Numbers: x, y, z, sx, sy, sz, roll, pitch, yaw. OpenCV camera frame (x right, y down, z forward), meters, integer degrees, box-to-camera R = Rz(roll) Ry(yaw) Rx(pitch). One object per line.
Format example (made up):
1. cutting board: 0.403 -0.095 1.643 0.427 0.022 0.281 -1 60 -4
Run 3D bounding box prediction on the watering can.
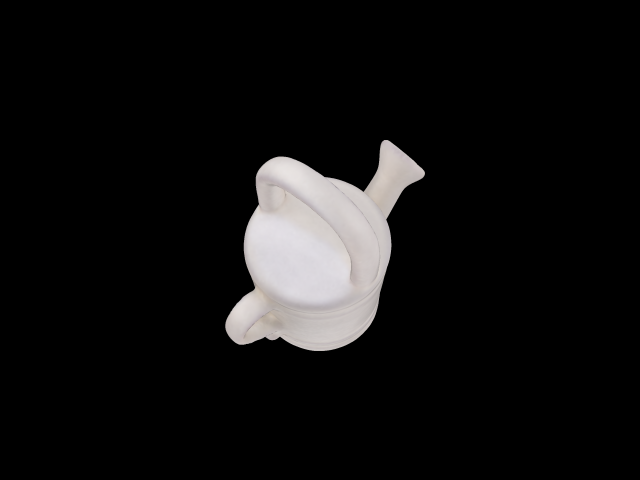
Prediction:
1. watering can: 0.002 0.000 0.401 0.100 0.194 0.173 20 68 9
